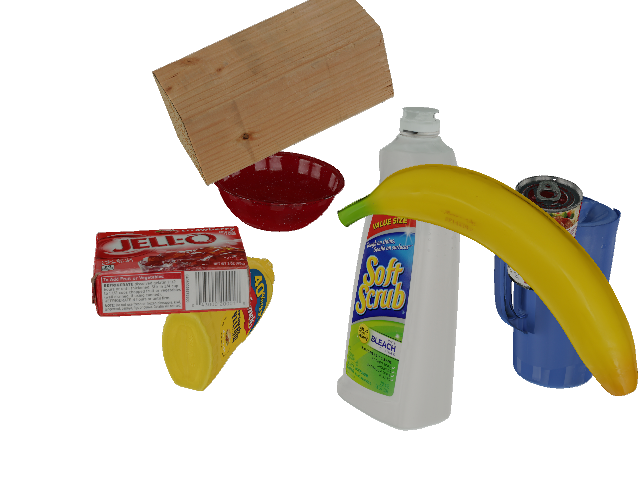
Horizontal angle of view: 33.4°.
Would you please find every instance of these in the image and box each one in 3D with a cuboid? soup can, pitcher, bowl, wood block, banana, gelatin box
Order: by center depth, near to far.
[{"bbox_3d":[0.109,0.009,0.616,0.198,0.070,0.037,33,20,11],"label":"banana"},{"bbox_3d":[-0.089,0.016,0.630,0.089,0.030,0.073,-2,19,-9],"label":"gelatin box"},{"bbox_3d":[-0.044,-0.151,1.036,0.206,0.091,0.090,-26,48,-9],"label":"wood block"},{"bbox_3d":[0.231,-0.007,1.105,0.068,0.102,0.068,0,34,0],"label":"soup can"},{"bbox_3d":[-0.054,-0.054,1.288,0.162,0.055,0.162,4,26,-2],"label":"bowl"},{"bbox_3d":[0.305,0.068,1.400,0.149,0.243,0.145,5,21,13],"label":"pitcher"}]

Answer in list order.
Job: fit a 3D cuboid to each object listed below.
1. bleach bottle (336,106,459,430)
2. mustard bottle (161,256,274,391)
[{"bbox_3d":[0.067,0.018,0.856,0.067,0.251,0.103,-8,19,-34],"label":"bleach bottle"},{"bbox_3d":[-0.097,0.069,1.124,0.058,0.096,0.191,10,30,19],"label":"mustard bottle"}]
